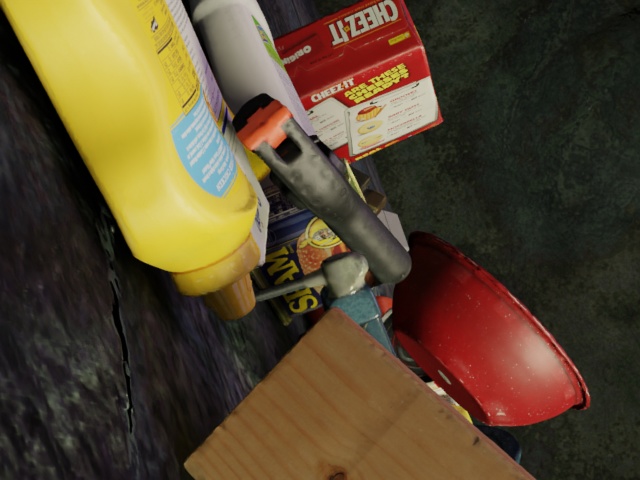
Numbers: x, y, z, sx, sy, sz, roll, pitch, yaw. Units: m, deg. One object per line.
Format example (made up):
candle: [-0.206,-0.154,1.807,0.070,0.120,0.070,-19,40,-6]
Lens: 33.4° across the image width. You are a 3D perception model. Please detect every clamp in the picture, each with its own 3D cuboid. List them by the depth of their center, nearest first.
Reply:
clamp: [-0.011,-0.042,0.591,0.120,0.039,0.171,41,-4,29]

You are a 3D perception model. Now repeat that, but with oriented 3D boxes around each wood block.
wood block: [0.057,0.132,0.409,0.206,0.091,0.090,41,-7,28]

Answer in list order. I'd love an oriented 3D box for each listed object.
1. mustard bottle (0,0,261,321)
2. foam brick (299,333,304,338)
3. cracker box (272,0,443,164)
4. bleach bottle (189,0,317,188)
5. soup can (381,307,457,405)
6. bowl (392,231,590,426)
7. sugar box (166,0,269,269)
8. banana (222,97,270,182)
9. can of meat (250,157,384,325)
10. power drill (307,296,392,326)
mustard bottle: [-0.073,-0.049,0.447,0.096,0.058,0.191,-89,157,-67]
foam brick: [0.018,0.095,0.742,0.078,0.053,0.051,-92,160,-66]
cracker box: [0.020,-0.136,0.988,0.213,0.164,0.072,45,22,-74]
bleach bottle: [-0.047,-0.113,0.831,0.102,0.068,0.251,52,16,-68]
soup can: [0.086,0.093,0.834,0.102,0.068,0.068,50,19,-62]
bowl: [0.098,0.070,0.702,0.162,0.055,0.162,45,-8,8]
sugar box: [-0.078,-0.072,0.541,0.093,0.048,0.176,-92,163,-69]
banana: [-0.064,-0.073,0.666,0.197,0.037,0.069,34,41,-72]
can of meat: [-0.005,0.001,0.715,0.102,0.084,0.057,61,10,-47]
power drill: [0.024,0.049,0.918,0.187,0.057,0.184,53,20,-55]
